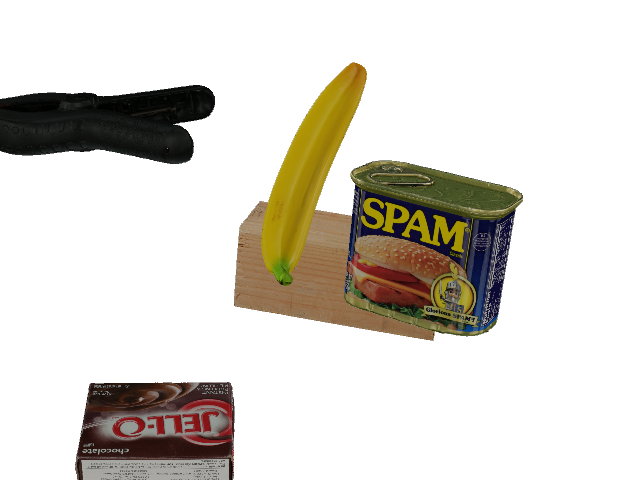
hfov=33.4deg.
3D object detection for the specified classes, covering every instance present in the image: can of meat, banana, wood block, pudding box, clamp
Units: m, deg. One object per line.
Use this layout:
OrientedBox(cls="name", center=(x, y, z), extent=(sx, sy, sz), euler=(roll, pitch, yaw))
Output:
OrientedBox(cls="can of meat", center=(0.065, 0.005, 0.654), extent=(0.102, 0.084, 0.057), euler=(16, 23, 27))
OrientedBox(cls="banana", center=(-0.008, -0.049, 0.858), extent=(0.037, 0.197, 0.070), euler=(28, -20, -31))
OrientedBox(cls="wood block", center=(0.024, 0.029, 1.093), extent=(0.206, 0.091, 0.090), euler=(10, 22, 8))
OrientedBox(cls="pudding box", center=(-0.121, 0.146, 0.796), extent=(0.113, 0.039, 0.090), euler=(-2, 27, -4))
OrientedBox(cls="clamp", center=(-0.154, -0.084, 0.734), extent=(0.171, 0.039, 0.120), euler=(6, 18, 10))
